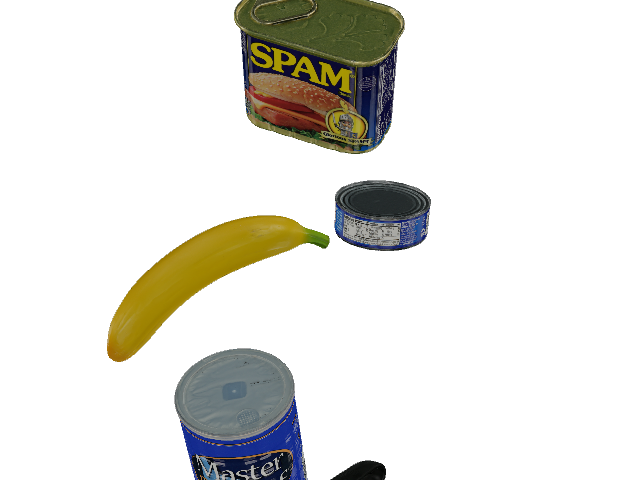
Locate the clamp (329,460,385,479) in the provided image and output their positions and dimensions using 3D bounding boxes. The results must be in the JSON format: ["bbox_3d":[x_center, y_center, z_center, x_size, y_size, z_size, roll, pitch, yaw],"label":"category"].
[{"bbox_3d":[-0.043,0.196,0.644,0.210,0.036,0.164,-4,28,2],"label":"clamp"}]

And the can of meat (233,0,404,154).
[{"bbox_3d":[-0.001,-0.108,0.677,0.102,0.057,0.084,19,-37,15],"label":"can of meat"}]

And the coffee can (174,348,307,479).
[{"bbox_3d":[-0.067,0.181,0.945,0.103,0.140,0.103,-4,38,3],"label":"coffee can"}]

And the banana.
[{"bbox_3d":[-0.091,0.030,0.808,0.198,0.069,0.037,-28,34,9],"label":"banana"}]

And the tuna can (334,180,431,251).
[{"bbox_3d":[0.055,-0.023,0.956,0.086,0.034,0.086,2,25,-1],"label":"tuna can"}]
